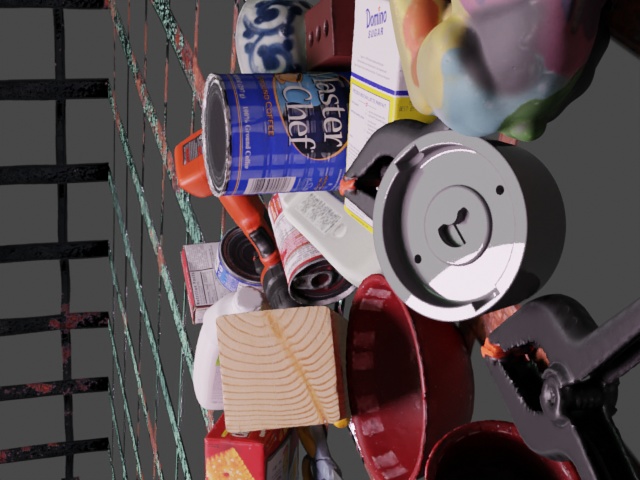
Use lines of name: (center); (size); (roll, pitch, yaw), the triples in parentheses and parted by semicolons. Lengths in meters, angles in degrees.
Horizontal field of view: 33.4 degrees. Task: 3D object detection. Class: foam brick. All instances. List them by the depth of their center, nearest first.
foam brick: (0.022, -0.172, 0.890); (0.078, 0.051, 0.053); (175, 92, -73)

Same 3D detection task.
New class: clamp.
clamp: (0.142, 0.093, 0.574); (0.210, 0.036, 0.164); (-170, 79, -74)
clamp: (0.075, -0.055, 0.711); (0.172, 0.039, 0.120); (7, 92, 51)

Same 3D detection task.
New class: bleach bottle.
bleach bottle: (-0.085, 0.116, 1.185); (0.251, 0.102, 0.068); (110, 148, -60)

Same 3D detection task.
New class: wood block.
wood block: (-0.021, 0.110, 0.902); (0.206, 0.090, 0.091); (52, -148, -80)

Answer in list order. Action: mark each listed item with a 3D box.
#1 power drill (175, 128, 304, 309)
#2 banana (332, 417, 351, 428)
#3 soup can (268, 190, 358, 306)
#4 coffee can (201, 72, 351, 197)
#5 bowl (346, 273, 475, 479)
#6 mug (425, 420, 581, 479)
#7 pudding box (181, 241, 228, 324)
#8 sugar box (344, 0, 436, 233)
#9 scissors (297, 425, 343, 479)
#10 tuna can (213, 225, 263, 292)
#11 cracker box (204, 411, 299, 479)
power drill: (-0.071, -0.014, 1.062); (0.187, 0.057, 0.184); (56, -174, -30)
banana: (-0.008, 0.132, 1.086); (0.198, 0.037, 0.069); (-157, 46, -73)
soup can: (-0.007, 0.001, 0.991); (0.069, 0.068, 0.102); (105, 155, -46)
coffee can: (-0.021, -0.090, 0.895); (0.103, 0.140, 0.103); (176, 90, -73)
bowl: (0.070, 0.103, 0.784); (0.162, 0.055, 0.162); (176, 90, -73)
mug: (0.112, 0.175, 0.632); (0.117, 0.093, 0.081); (32, 140, 24)
pudding box: (-0.097, 0.045, 1.218); (0.039, 0.113, 0.090); (100, 160, -54)
sugar box: (0.056, -0.095, 0.809); (0.093, 0.048, 0.176); (-136, 48, -63)
scissors: (0.009, 0.247, 1.078); (0.202, 0.016, 0.096); (-124, 33, -60)
tuna can: (-0.074, 0.024, 1.185); (0.034, 0.086, 0.086); (110, 151, -49)
cracker box: (-0.072, 0.279, 1.147); (0.164, 0.072, 0.214); (-52, -35, -72)
